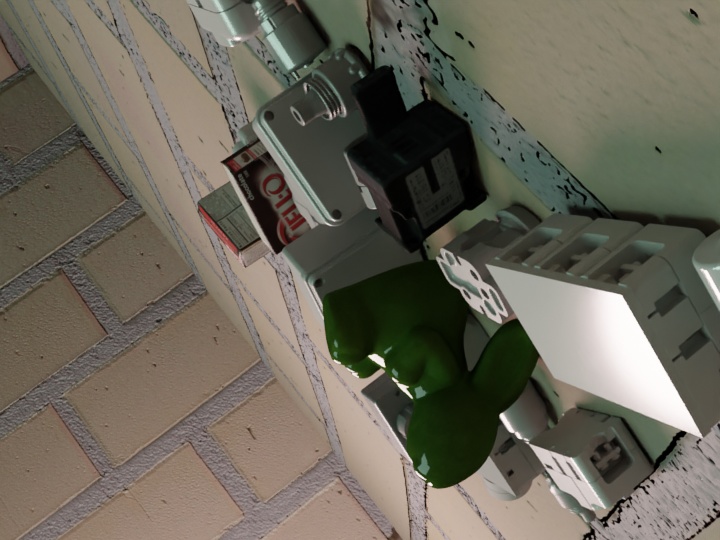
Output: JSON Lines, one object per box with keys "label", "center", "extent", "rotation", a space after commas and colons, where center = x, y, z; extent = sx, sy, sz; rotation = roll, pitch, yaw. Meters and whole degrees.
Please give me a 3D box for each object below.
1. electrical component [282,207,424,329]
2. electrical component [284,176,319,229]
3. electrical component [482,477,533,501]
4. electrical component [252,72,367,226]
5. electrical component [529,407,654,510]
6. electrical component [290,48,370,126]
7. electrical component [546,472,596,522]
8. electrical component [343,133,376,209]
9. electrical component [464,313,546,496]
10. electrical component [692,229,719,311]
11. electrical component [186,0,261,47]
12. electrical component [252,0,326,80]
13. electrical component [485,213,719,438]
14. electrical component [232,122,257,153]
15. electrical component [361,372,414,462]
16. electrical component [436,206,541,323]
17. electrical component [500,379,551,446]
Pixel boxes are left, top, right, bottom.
{"label": "electrical component", "center": [0.000, 0.000, 0.978], "extent": [0.056, 0.109, 0.108], "rotation": [47, 167, 43]}
{"label": "electrical component", "center": [-0.029, -0.066, 1.041], "extent": [0.056, 0.050, 0.089], "rotation": [37, 160, 51]}
{"label": "electrical component", "center": [0.123, 0.173, 1.128], "extent": [0.138, 0.052, 0.073], "rotation": [45, 165, 38]}
{"label": "electrical component", "center": [-0.027, -0.099, 0.875], "extent": [0.113, 0.078, 0.057], "rotation": [55, 171, -8]}
{"label": "electrical component", "center": [0.181, 0.148, 0.839], "extent": [0.055, 0.050, 0.089], "rotation": [55, 168, -7]}
{"label": "electrical component", "center": [-0.023, -0.132, 0.802], "extent": [0.048, 0.062, 0.048], "rotation": [50, 168, 15]}
{"label": "electrical component", "center": [0.197, 0.205, 0.979], "extent": [0.061, 0.035, 0.035], "rotation": [56, 168, -21]}
{"label": "electrical component", "center": [0.020, -0.080, 0.810], "extent": [0.047, 0.055, 0.055], "rotation": [62, 166, -18]}
{"label": "electrical component", "center": [0.101, 0.111, 1.019], "extent": [0.186, 0.060, 0.105], "rotation": [56, 168, -12]}
{"label": "electrical component", "center": [0.181, 0.012, 0.481], "extent": [0.078, 0.040, 0.040], "rotation": [57, 168, -14]}
{"label": "electrical component", "center": [-0.106, -0.224, 0.883], "extent": [0.095, 0.054, 0.059], "rotation": [35, 158, 57]}
{"label": "electrical component", "center": [-0.060, -0.189, 0.837], "extent": [0.078, 0.040, 0.040], "rotation": [56, 168, -9]}
{"label": "electrical component", "center": [0.146, 0.022, 0.590], "extent": [0.089, 0.062, 0.150], "rotation": [57, 168, -15]}
{"label": "electrical component", "center": [-0.096, -0.114, 1.150], "extent": [0.057, 0.058, 0.078], "rotation": [48, 167, 37]}
{"label": "electrical component", "center": [0.052, 0.144, 1.029], "extent": [0.083, 0.047, 0.076], "rotation": [59, 167, -23]}
{"label": "electrical component", "center": [0.095, -0.006, 0.717], "extent": [0.058, 0.057, 0.078], "rotation": [60, 166, -28]}
{"label": "electrical component", "center": [0.146, 0.129, 0.945], "extent": [0.078, 0.040, 0.040], "rotation": [57, 168, -18]}
